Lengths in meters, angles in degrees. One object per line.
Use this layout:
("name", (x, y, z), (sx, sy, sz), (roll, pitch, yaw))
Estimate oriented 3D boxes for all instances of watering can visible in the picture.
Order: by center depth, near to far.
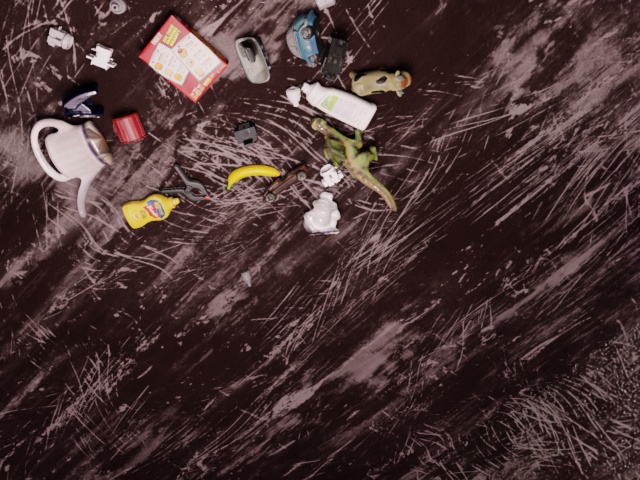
("watering can", (-0.785, -0.249, 1.689), (0.224, 0.106, 0.341), (-20, 119, 3))

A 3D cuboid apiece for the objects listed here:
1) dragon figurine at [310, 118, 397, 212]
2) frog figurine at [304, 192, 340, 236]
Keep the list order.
("dragon figurine", (0.093, -0.257, 1.699), (0.244, 0.416, 0.120), (-7, 148, -48))
("frog figurine", (0.006, -0.096, 1.903), (0.137, 0.122, 0.160), (-5, 84, 5))
